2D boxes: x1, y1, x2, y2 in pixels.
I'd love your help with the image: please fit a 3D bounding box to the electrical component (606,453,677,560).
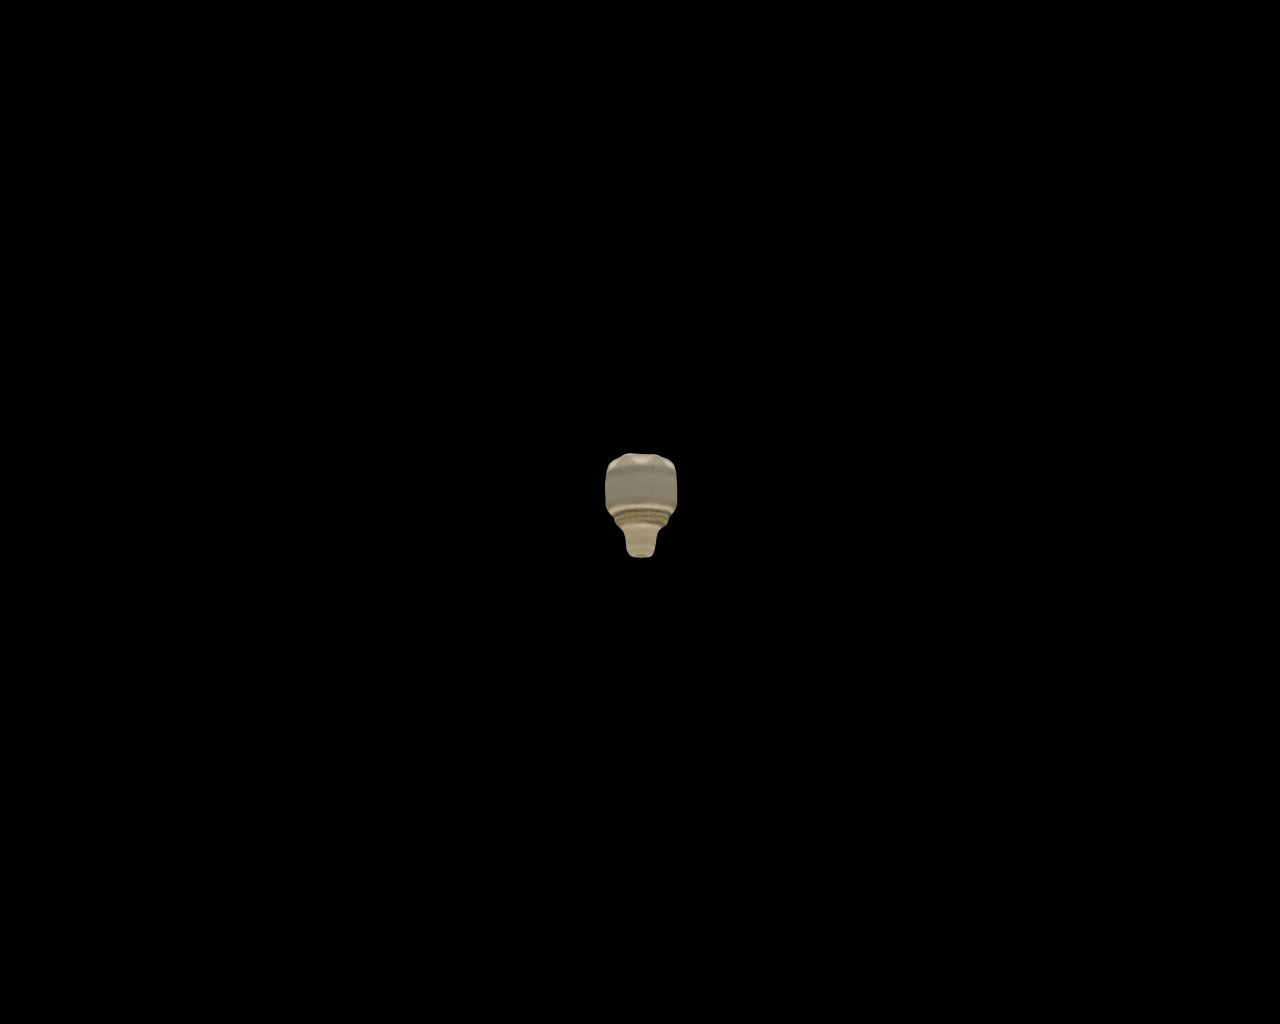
[{"bbox_3d":[0.001,-0.003,0.650,0.043,0.062,0.043,0,-14,0],"label":"electrical component"}]
